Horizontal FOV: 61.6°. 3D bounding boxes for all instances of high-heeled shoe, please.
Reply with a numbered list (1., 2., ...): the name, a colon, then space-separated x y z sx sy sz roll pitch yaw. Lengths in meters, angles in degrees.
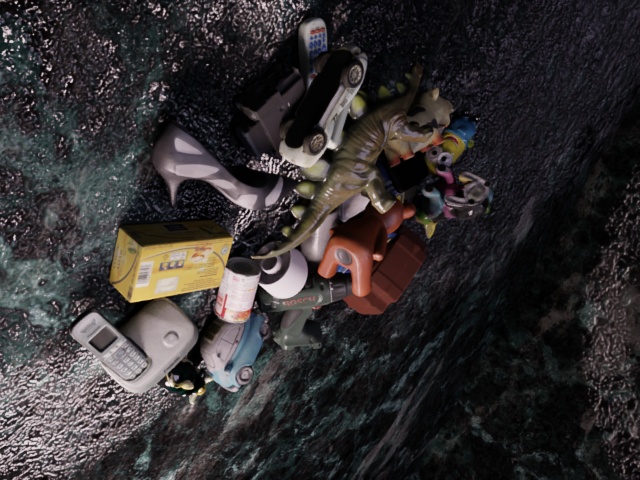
1. high-heeled shoe: -0.132 -0.119 0.808 0.249 0.086 0.145 -14 134 -35

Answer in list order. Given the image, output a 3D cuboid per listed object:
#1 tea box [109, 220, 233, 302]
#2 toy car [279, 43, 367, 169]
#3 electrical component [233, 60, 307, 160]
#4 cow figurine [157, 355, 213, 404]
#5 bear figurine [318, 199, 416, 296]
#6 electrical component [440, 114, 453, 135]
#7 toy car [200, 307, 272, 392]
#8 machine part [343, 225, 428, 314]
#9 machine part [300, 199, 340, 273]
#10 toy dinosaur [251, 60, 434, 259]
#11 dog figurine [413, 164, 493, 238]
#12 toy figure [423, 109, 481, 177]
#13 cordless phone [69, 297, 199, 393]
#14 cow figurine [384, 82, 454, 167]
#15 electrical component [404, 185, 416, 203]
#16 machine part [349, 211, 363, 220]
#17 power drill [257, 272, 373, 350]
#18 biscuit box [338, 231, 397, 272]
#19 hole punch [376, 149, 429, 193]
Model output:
1. tea box: -0.227 0.028 0.831 0.169 0.068 0.098 -6 122 -52
2. toy car: 0.004 -0.208 0.827 0.056 0.074 0.201 25 96 -54
3. electrical component: -0.074 -0.197 0.855 0.134 0.058 0.114 -49 144 -14
4. cow figurine: -0.244 0.246 0.965 0.068 0.098 0.167 -57 148 -14
5. bear figurine: 0.094 -0.007 1.050 0.196 0.120 0.131 -44 150 -41
6. electrical component: 0.250 -0.278 1.220 0.119 0.048 0.074 19 101 -58
7. toy car: -0.171 0.197 1.020 0.102 0.109 0.161 32 81 -38
8. machine part: 0.138 0.067 1.231 0.201 0.087 0.201 -53 -169 -16
9. machine part: -0.002 -0.003 1.092 0.079 0.079 0.243 -30 139 -36
10. toy dinosaur: 0.053 -0.138 0.973 0.198 0.105 0.471 33 85 -22
11. dog figurine: 0.314 -0.078 1.321 0.108 0.192 0.219 -61 163 -23
12. toy figure: 0.325 -0.234 1.326 0.180 0.082 0.089 -52 145 -13
13. cordless phone: -0.289 0.137 0.833 0.146 0.089 0.184 -45 141 -18
14. cow figurine: 0.202 -0.245 1.119 0.195 0.085 0.127 -30 97 -28
15. electrical component: 0.201 -0.126 1.288 0.078 0.045 0.102 -20 136 -4
16. machine part: 0.080 -0.039 1.206 0.084 0.039 0.138 -23 136 -33
17. power drill: -0.017 0.147 1.122 0.232 0.086 0.207 -3 143 -12
18. biscuit box: 0.072 0.031 1.174 0.202 0.059 0.062 -46 154 23
19. hole punch: 0.158 -0.164 1.173 0.142 0.092 0.115 -31 101 -28
